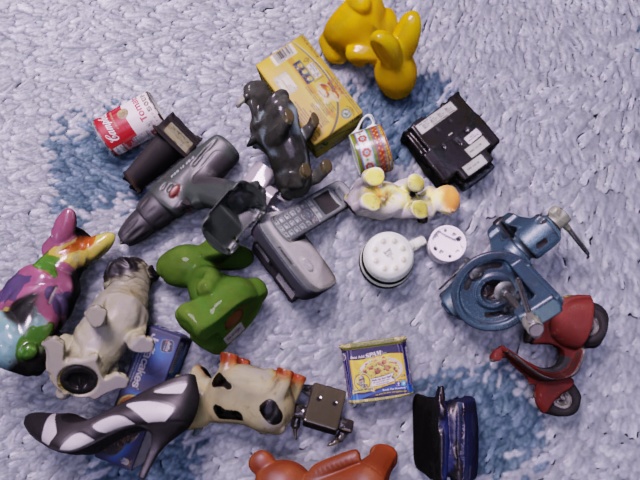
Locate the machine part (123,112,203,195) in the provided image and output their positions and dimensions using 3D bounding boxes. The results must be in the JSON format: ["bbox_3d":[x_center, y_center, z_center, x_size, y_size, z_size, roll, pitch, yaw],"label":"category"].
[{"bbox_3d":[-0.261,-0.135,0.867,0.139,0.084,0.039,-48,39,-1],"label":"machine part"}]

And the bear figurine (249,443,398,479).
[{"bbox_3d":[0.003,0.351,0.756,0.196,0.132,0.120,-6,78,20],"label":"bear figurine"}]

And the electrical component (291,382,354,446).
[{"bbox_3d":[0.001,0.258,0.796,0.102,0.045,0.078,10,52,2],"label":"electrical component"}]

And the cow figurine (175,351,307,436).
[{"bbox_3d":[-0.130,0.231,0.781,0.195,0.085,0.127,8,68,21],"label":"cow figurine"}]

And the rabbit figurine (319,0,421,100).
[{"bbox_3d":[0.101,-0.308,0.854,0.122,0.162,0.173,-36,98,-16],"label":"rabbit figurine"}]

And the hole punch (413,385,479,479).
[{"bbox_3d":[0.187,0.274,0.750,0.092,0.116,0.142,5,80,-4],"label":"hole punch"}]

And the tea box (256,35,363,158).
[{"bbox_3d":[-0.016,-0.232,0.873,0.098,0.068,0.169,-33,81,-3],"label":"tea box"}]

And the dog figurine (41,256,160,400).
[{"bbox_3d":[-0.314,0.122,0.788,0.172,0.191,0.121,-36,114,4],"label":"dog figurine"}]

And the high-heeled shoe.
[{"bbox_3d":[-0.289,0.227,0.741,0.249,0.086,0.145,12,67,18],"label":"high-heeled shoe"}]

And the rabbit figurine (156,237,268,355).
[{"bbox_3d":[-0.173,0.058,0.808,0.170,0.121,0.159,39,80,24],"label":"rabbit figurine"}]

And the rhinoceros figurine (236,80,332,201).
[{"bbox_3d":[-0.058,-0.155,0.816,0.112,0.073,0.190,-24,88,43],"label":"rhinoceros figurine"}]

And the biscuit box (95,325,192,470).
[{"bbox_3d":[-0.262,0.230,0.805,0.063,0.059,0.202,18,81,6],"label":"biscuit box"}]

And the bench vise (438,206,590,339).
[{"bbox_3d":[0.271,0.053,0.731,0.224,0.241,0.128,-31,105,11],"label":"bench vise"}]

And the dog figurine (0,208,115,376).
[{"bbox_3d":[-0.395,0.067,0.791,0.108,0.192,0.219,34,87,-29],"label":"dog figurine"}]

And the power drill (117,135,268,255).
[{"bbox_3d":[-0.186,-0.050,0.810,0.232,0.085,0.208,-49,38,-12],"label":"power drill"}]

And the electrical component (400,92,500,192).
[{"bbox_3d":[0.211,-0.146,0.851,0.115,0.058,0.134,-34,80,-2],"label":"electrical component"}]

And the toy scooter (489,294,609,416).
[{"bbox_3d":[0.327,0.153,0.782,0.135,0.075,0.183,21,86,8],"label":"toy scooter"}]

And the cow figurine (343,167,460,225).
[{"bbox_3d":[0.126,-0.058,0.829,0.167,0.098,0.068,7,77,-17],"label":"cow figurine"}]

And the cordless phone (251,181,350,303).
[{"bbox_3d":[-0.001,-0.002,0.832,0.184,0.088,0.146,-34,79,-23],"label":"cordless phone"}]
